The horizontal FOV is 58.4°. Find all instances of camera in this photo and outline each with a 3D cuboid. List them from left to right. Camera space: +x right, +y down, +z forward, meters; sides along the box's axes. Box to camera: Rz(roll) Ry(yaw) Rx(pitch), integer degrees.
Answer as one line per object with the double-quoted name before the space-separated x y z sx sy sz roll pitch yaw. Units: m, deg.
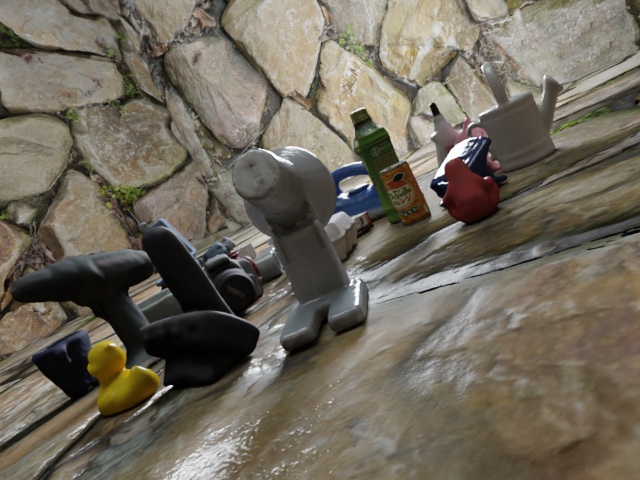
"camera" -0.170 0.083 0.972 0.143 0.101 0.136 -28 8 -14

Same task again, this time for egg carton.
"egg carton" 0.009 0.004 1.027 0.107 0.069 0.150 -24 8 18

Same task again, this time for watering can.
"watering can" 0.346 -0.234 1.033 0.173 0.194 0.101 -26 8 2

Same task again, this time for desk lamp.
"desk lamp" -0.026 -0.010 0.678 0.118 0.213 0.203 -25 8 8

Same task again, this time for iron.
"iron" 0.094 -0.114 1.278 0.257 0.141 0.119 -21 9 34

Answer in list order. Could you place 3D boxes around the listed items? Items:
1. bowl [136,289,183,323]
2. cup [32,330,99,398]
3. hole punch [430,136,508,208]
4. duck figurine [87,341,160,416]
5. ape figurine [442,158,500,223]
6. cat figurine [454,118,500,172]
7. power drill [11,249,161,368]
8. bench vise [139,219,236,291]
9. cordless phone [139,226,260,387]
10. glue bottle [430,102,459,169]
"bowl" -0.308 0.147 1.107 0.167 0.075 0.167 -26 7 4
"cup" -0.401 0.207 0.927 0.092 0.095 0.117 -30 8 -24
"hole punch" 0.242 -0.114 0.965 0.101 0.091 0.108 -29 8 -22
"duck figurine" -0.261 0.170 0.736 0.104 0.086 0.078 -20 10 40
"ape figurine" 0.204 -0.073 0.803 0.077 0.092 0.076 -22 9 28
"cat figurine" 0.294 -0.176 1.113 0.067 0.118 0.128 -20 10 41
"power drill" -0.329 0.113 0.887 0.075 0.208 0.230 -22 9 31
"bench vise" -0.313 0.034 1.343 0.208 0.220 0.121 -32 9 -35
"cordless phone" -0.170 0.076 0.690 0.147 0.185 0.094 -20 10 39
"glue bottle" 0.264 -0.203 1.181 0.078 0.173 0.037 -27 8 -2
